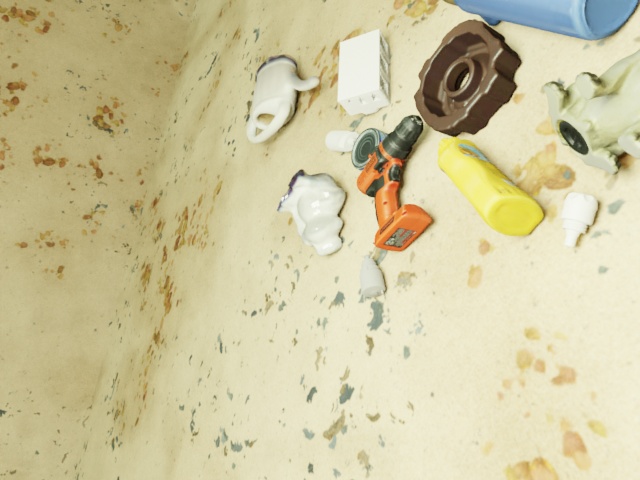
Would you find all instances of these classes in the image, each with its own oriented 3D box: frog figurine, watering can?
[{"bbox_3d":[0.003,-0.052,1.032,0.161,0.123,0.135,48,112,15],"label":"frog figurine"},{"bbox_3d":[-0.096,-0.385,1.329,0.343,0.103,0.229,-29,50,49],"label":"watering can"}]
